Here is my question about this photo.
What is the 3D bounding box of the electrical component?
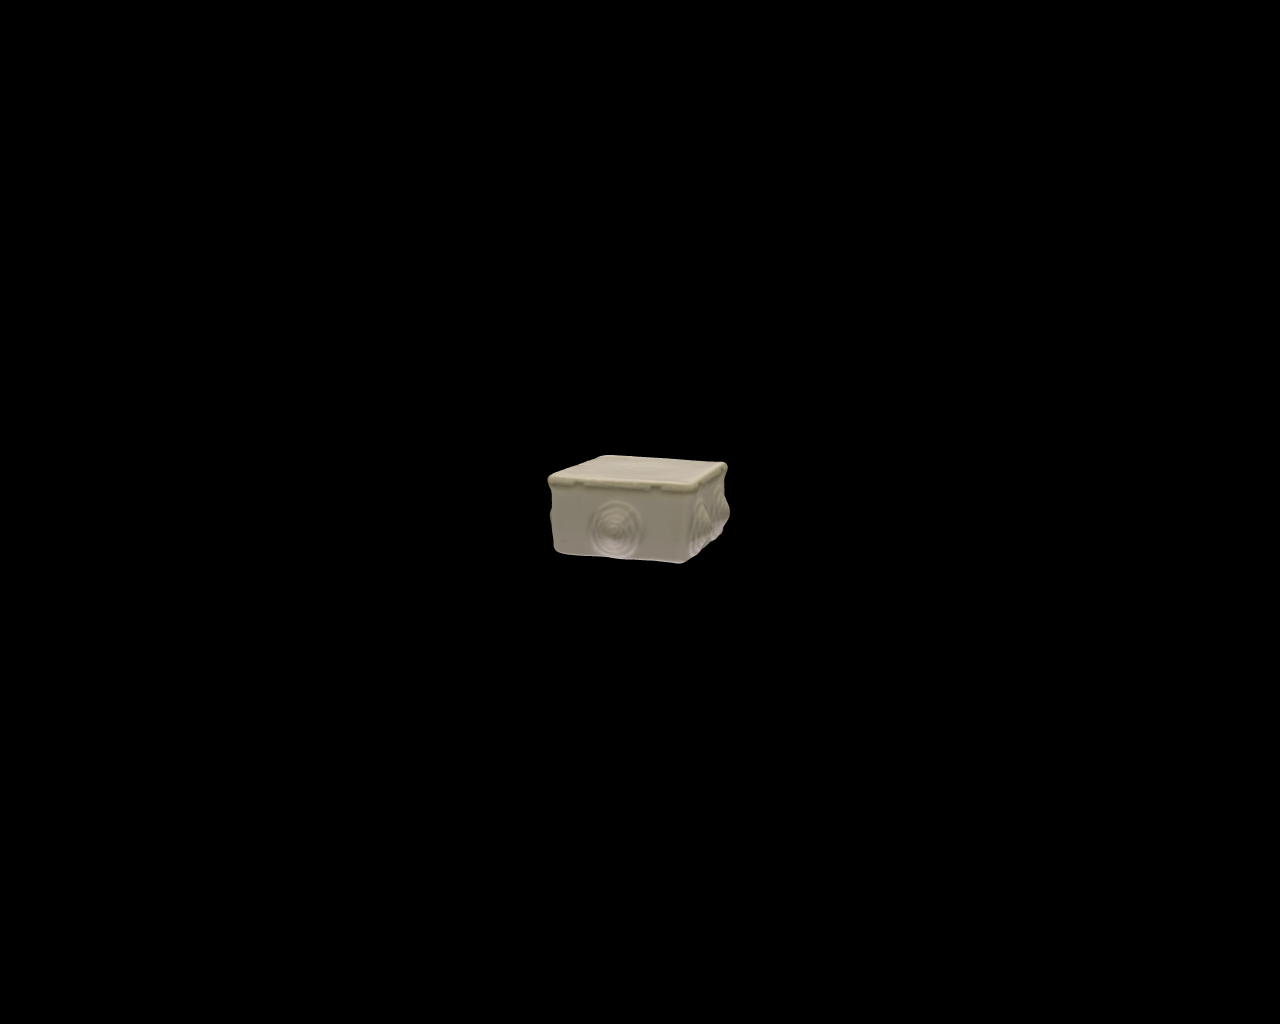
[{"bbox_3d":[0.001,-0.003,0.650,0.100,0.048,0.100,4,13,19],"label":"electrical component"}]
